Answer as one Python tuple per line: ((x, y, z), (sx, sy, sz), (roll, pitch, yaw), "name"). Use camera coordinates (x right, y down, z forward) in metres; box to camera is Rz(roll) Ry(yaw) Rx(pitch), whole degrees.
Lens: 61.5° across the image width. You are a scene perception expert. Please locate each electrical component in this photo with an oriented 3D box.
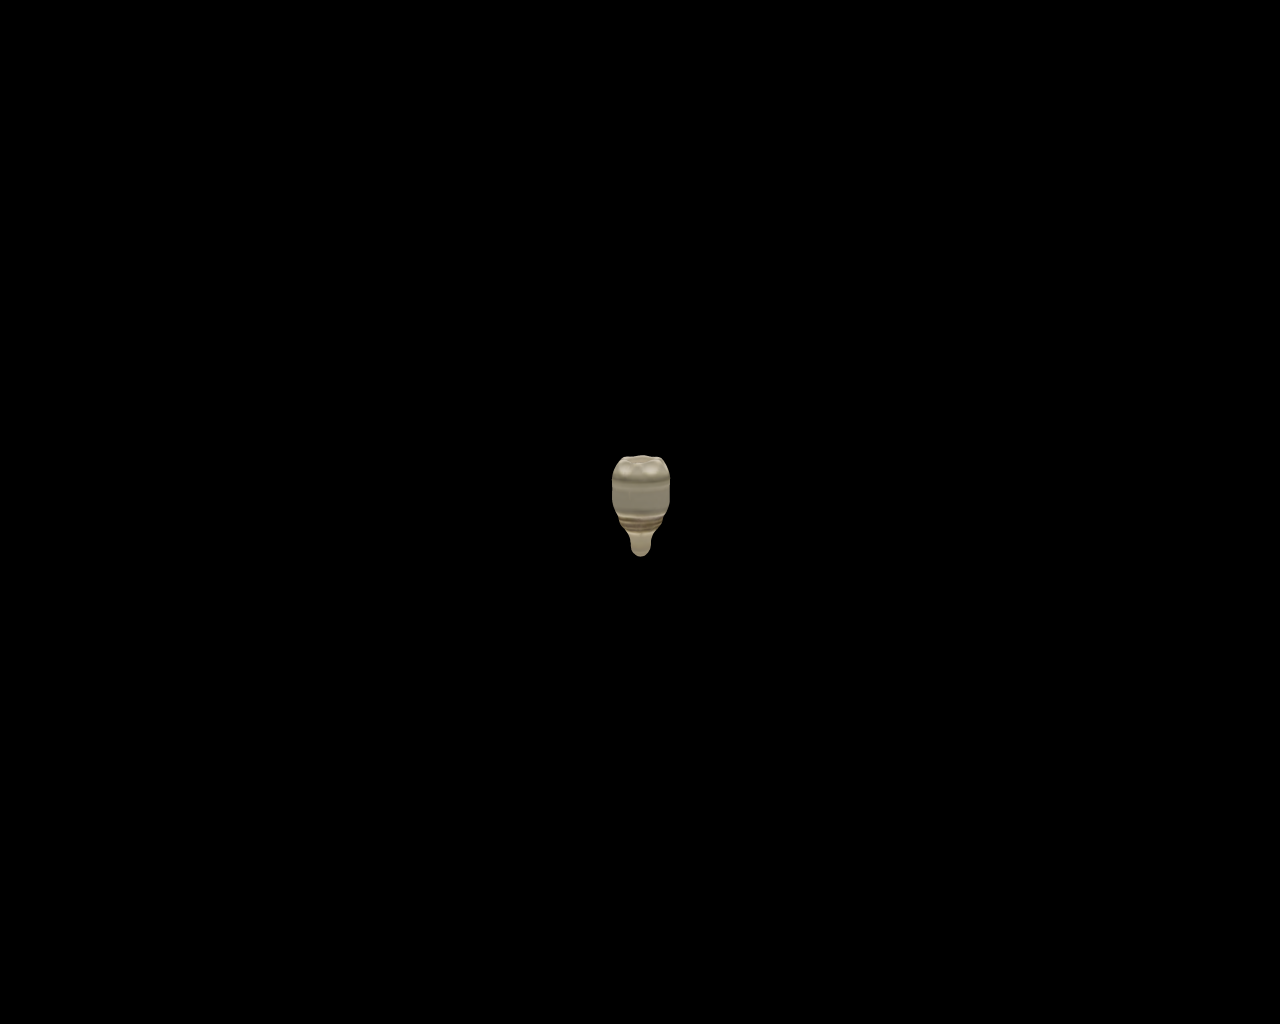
((0.001, -0.003, 0.650), (0.035, 0.061, 0.035), (0, 11, 0), "electrical component")
